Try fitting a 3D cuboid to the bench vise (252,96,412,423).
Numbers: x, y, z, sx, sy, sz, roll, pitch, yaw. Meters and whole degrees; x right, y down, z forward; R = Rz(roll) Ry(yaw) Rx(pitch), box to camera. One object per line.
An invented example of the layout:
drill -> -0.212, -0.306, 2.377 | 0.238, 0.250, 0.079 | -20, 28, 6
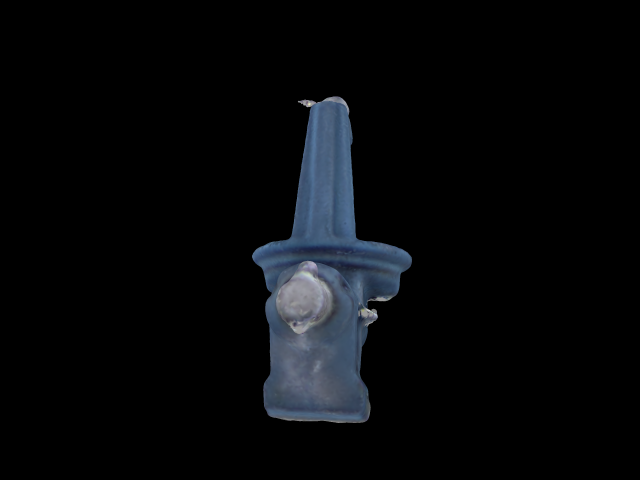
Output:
bench vise -> 0.016, 0.001, 0.402 | 0.121, 0.220, 0.207 | -1, 5, -10
